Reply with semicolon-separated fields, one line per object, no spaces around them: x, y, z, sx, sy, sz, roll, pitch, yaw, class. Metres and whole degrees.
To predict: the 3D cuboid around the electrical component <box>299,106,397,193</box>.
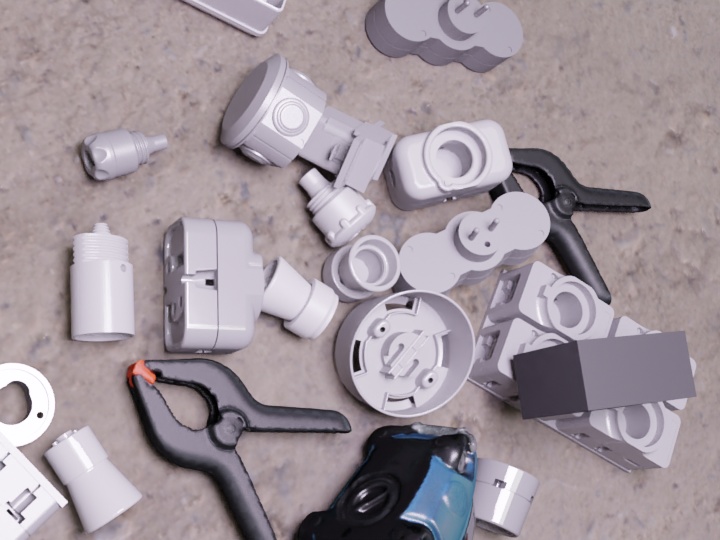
-0.011;-0.098;0.852;0.064;0.042;0.081;26;22;6;electrical component

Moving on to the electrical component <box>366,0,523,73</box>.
0.082;-0.213;0.924;0.138;0.074;0.052;4;76;-26;electrical component

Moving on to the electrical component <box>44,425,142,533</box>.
-0.184;0.139;0.729;0.044;0.044;0.065;-33;89;-29;electrical component

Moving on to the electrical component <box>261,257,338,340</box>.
-0.051;0.022;0.820;0.055;0.045;0.045;32;66;-17;electrical component

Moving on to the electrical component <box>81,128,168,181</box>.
-0.171;-0.088;0.790;0.061;0.035;0.035;-20;88;-31;electrical component

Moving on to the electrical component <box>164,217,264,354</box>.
-0.108;0.013;0.788;0.059;0.054;0.095;4;77;-26;electrical component

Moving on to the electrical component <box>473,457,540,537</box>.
0.110;0.182;0.859;0.055;0.055;0.047;28;71;-19;electrical component

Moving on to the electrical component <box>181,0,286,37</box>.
-0.103;-0.259;0.851;0.109;0.056;0.108;23;69;-20;electrical component

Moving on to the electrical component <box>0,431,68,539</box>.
-0.275;0.097;0.654;0.186;0.105;0.060;49;62;-9;electrical component

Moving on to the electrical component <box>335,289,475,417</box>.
0.033;0.064;0.837;0.099;0.064;0.099;0;90;-25;electrical component

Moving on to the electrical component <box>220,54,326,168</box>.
-0.068;-0.120;0.825;0.051;0.080;0.080;31;66;-23;electrical component

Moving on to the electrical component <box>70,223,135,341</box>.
-0.182;0.007;0.757;0.043;0.043;0.081;2;77;-27;electrical component

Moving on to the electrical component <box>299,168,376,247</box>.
-0.022;-0.052;0.853;0.062;0.048;0.048;48;62;2;electrical component

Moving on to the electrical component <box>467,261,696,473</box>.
0.194;0.084;0.920;0.186;0.060;0.105;31;67;-18;electrical component

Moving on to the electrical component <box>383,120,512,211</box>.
0.073;-0.087;0.886;0.095;0.059;0.053;-14;85;-13;electrical component

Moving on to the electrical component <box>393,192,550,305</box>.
0.093;-0.023;0.870;0.138;0.073;0.052;-25;76;-17;electrical component

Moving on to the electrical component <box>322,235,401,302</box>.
0.000;0.000;0.844;0.045;0.055;0.045;6;76;-26;electrical component
